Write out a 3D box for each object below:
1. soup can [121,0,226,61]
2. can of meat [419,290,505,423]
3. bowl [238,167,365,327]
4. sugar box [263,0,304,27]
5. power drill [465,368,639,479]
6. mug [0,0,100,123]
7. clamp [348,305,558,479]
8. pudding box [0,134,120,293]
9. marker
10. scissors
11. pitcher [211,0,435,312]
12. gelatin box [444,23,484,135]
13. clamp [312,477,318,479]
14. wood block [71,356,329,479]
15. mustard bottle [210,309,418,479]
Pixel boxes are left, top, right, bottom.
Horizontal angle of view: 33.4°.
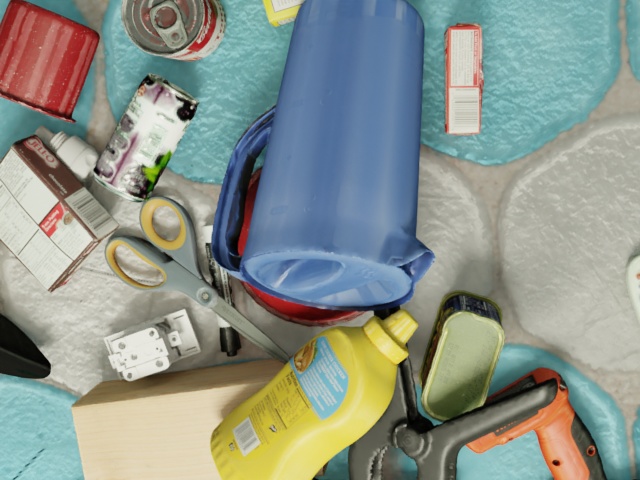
[{"bbox_3d":[-0.120,-0.185,0.892,0.068,0.102,0.068,1,97,6],"label":"soup can"},{"bbox_3d":[0.121,0.101,0.912,0.057,0.084,0.102,16,99,4],"label":"can of meat"},{"bbox_3d":[-0.006,0.001,0.927,0.162,0.055,0.162,1,97,6],"label":"bowl"},{"bbox_3d":[0.030,-0.250,0.898,0.176,0.048,0.093,-15,96,4],"label":"sugar box"},{"bbox_3d":[0.195,0.222,0.933,0.184,0.057,0.187,-33,95,5],"label":"power drill"},{"bbox_3d":[-0.248,-0.159,0.924,0.117,0.093,0.081,25,95,39],"label":"mug"},{"bbox_3d":[0.072,0.148,0.864,0.165,0.036,0.210,38,111,21],"label":"clamp"},{"bbox_3d":[-0.246,-0.023,0.944,0.113,0.039,0.090,49,125,0],"label":"pudding box"},{"bbox_3d":[-0.088,0.045,0.959,0.020,0.020,0.121,-7,96,7],"label":"marker"},{"bbox_3d":[-0.098,0.028,0.936,0.202,0.016,0.096,22,95,18],"label":"scissors"},{"bbox_3d":[0.009,-0.073,0.846,0.149,0.145,0.243,13,68,-13],"label":"pitcher"},{"bbox_3d":[0.119,-0.133,0.888,0.030,0.073,0.089,0,96,5],"label":"gelatin box"},{"bbox_3d":[0.019,0.263,0.868,0.120,0.039,0.171,-19,94,17],"label":"clamp"},{"bbox_3d":[-0.099,0.164,0.940,0.206,0.090,0.091,-9,96,7],"label":"wood block"},{"bbox_3d":[0.002,0.124,0.833,0.192,0.096,0.058,-44,124,8],"label":"mustard bottle"}]
